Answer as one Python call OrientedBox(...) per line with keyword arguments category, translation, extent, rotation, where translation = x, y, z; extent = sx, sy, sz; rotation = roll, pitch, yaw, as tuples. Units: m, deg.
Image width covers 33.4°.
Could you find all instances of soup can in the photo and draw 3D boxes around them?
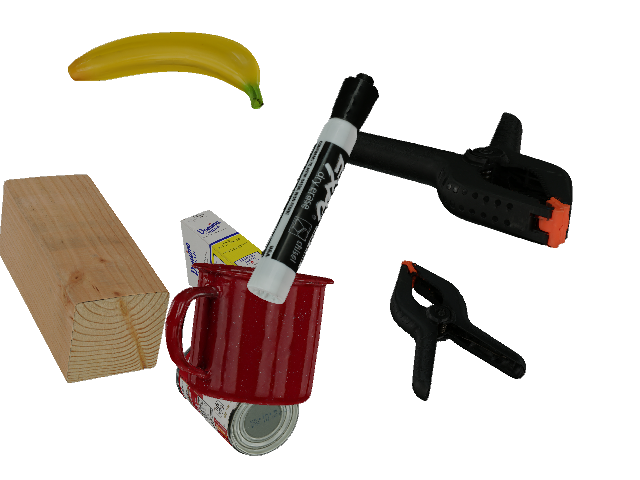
OrientedBox(category="soup can", translation=(-0.072, 0.131, 0.911), extent=(0.068, 0.068, 0.102), rotation=(0, 19, -34))

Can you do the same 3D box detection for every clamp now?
OrientedBox(category="clamp", translation=(0.106, -0.048, 0.769), extent=(0.164, 0.036, 0.210), rotation=(-6, 25, -14))
OrientedBox(category="clamp", translation=(0.130, 0.087, 1.078), extent=(0.120, 0.171, 0.039), rotation=(1, -45, -19))

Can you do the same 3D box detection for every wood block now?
OrientedBox(category="wood block", translation=(-0.230, 0.029, 1.015), extent=(0.090, 0.091, 0.206), rotation=(-7, 37, -33))

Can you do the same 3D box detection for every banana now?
OrientedBox(category="banana", translation=(-0.136, -0.165, 0.986), extent=(0.198, 0.037, 0.069), rotation=(9, 45, 18))

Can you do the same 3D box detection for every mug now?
OrientedBox(category="mug", translation=(-0.050, 0.059, 0.684), extent=(0.093, 0.081, 0.117), rotation=(7, 0, 42))

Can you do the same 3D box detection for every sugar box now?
OrientedBox(category="sugar box", translation=(-0.086, 0.045, 1.159), extent=(0.048, 0.093, 0.176), rotation=(-23, 40, -27))

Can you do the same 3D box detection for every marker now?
OrientedBox(category="marker", translation=(-0.002, -0.027, 0.507), extent=(0.020, 0.121, 0.020), rotation=(22, -17, 7))
